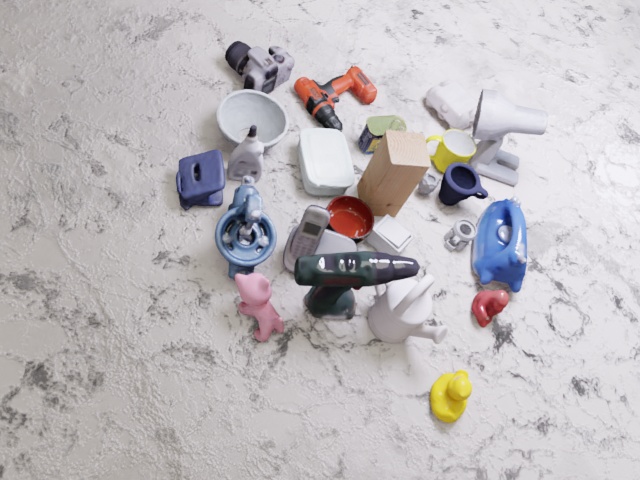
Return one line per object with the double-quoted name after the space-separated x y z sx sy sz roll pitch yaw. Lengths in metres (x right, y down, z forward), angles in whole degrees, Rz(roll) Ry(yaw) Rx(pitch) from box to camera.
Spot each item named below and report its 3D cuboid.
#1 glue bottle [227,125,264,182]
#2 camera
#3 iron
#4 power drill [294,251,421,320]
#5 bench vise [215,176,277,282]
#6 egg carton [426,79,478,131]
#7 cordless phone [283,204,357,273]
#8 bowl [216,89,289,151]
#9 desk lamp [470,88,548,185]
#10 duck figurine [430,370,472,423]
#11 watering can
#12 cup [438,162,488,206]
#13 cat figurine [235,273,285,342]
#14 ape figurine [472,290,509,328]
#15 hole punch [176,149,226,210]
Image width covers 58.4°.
-0.152 -0.188 1.227 0.078 0.173 0.037 5 60 -14 "glue bottle"
-0.154 -0.440 1.410 0.136 0.100 0.143 43 59 9 "camera"
0.433 -0.017 1.326 0.119 0.141 0.258 14 59 -8 "iron"
0.054 0.083 1.116 0.230 0.208 0.075 3 61 -15 "power drill"
-0.152 -0.048 1.120 0.122 0.219 0.207 -11 65 -22 "bench vise"
0.356 -0.360 1.538 0.107 0.069 0.150 -33 75 -29 "egg carton"
0.011 0.004 1.161 0.148 0.185 0.094 14 58 -8 "cordless phone"
-0.159 -0.262 1.325 0.168 0.074 0.167 7 60 -13 "bowl"
0.452 -0.262 1.426 0.203 0.213 0.118 18 58 -6 "desk lamp"
0.266 0.304 1.128 0.077 0.086 0.104 24 58 -2 "duck figurine"
0.178 0.131 1.135 0.173 0.194 0.101 29 58 1 "watering can"
0.338 -0.119 1.382 0.117 0.095 0.092 31 58 2 "cup"
-0.113 0.118 1.100 0.067 0.117 0.127 -30 73 -28 "cat figurine"
0.378 0.139 1.251 0.078 0.092 0.076 -1 62 -17 "ape figurine"
-0.253 -0.130 1.212 0.101 0.091 0.108 -3 62 -18 "hole punch"
